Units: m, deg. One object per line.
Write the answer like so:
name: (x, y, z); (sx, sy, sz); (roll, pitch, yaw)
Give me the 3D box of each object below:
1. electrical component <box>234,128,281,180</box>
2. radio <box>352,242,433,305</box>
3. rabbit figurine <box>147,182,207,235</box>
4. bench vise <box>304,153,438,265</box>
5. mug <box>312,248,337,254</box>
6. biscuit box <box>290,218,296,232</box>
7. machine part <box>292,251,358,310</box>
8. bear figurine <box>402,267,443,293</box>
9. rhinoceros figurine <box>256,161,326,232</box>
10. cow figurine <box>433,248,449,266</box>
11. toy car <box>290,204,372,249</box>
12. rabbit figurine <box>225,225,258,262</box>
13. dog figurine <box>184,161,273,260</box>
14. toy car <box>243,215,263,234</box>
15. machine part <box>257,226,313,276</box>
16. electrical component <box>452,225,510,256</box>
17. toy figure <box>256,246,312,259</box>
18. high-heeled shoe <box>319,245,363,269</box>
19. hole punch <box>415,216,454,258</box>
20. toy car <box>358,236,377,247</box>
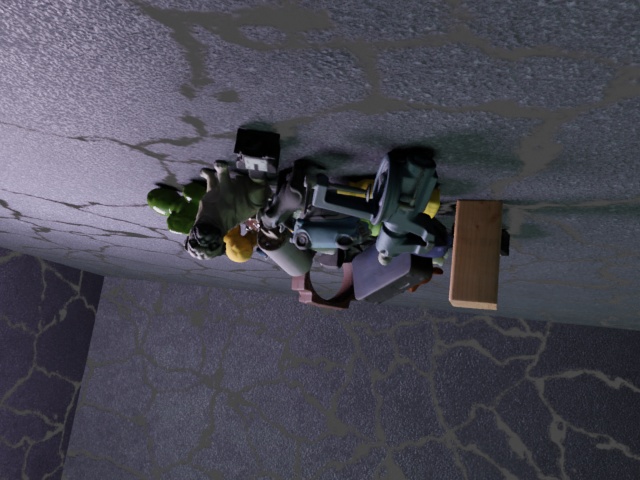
electrical component: (-0.104, -0.143, 0.919); (0.075, 0.047, 0.119); (7, 168, 1)
radio: (0.173, 0.064, 1.314); (0.073, 0.131, 0.229); (16, 146, -28)
rabbit figurine: (-0.318, -0.081, 1.259); (0.170, 0.121, 0.159); (22, -179, 24)
bench vise: (0.087, -0.059, 0.918); (0.241, 0.129, 0.223); (11, 138, -6)
mug: (-0.003, -0.004, 1.344); (0.107, 0.081, 0.109); (28, 167, 4)
biscuit box: (-0.083, -0.048, 1.310); (0.059, 0.063, 0.202); (9, 167, -3)
machine part: (0.023, 0.099, 1.594); (0.201, 0.201, 0.087); (14, 170, -29)
bear figurine: (0.224, 0.097, 1.417); (0.120, 0.131, 0.196); (7, -170, -27)
rhinoceros figurine: (-0.059, -0.074, 1.039); (0.073, 0.112, 0.190); (23, 155, -20)
cow figurine: (0.284, 0.024, 1.409); (0.098, 0.068, 0.167); (12, 165, 7)
toy car: (0.018, -0.037, 1.068); (0.162, 0.102, 0.109); (0, -169, 34)
rabbit figurine: (-0.230, 0.005, 1.371); (0.173, 0.122, 0.162); (36, -177, 36)
dog figurine: (-0.179, -0.043, 1.090); (0.172, 0.190, 0.121); (11, 168, -22)
toy car: (-0.160, -0.042, 1.311); (0.089, 0.053, 0.202); (51, 168, 4)
machine part: (-0.080, 0.023, 1.260); (0.079, 0.079, 0.243); (3, 159, 21)
electrical component: (0.387, 0.003, 1.281); (0.115, 0.058, 0.134); (2, 167, 32)
toy figure: (-0.093, 0.028, 1.380); (0.154, 0.057, 0.064); (12, 177, -37)
high-heeled shoe: (0.076, 0.052, 1.460); (0.145, 0.086, 0.249); (33, -162, -16)
hole punch: (0.222, -0.004, 1.156); (0.116, 0.092, 0.142); (40, 173, 17)
toy car: (0.136, -0.007, 1.392); (0.201, 0.056, 0.073); (12, 161, -26)
